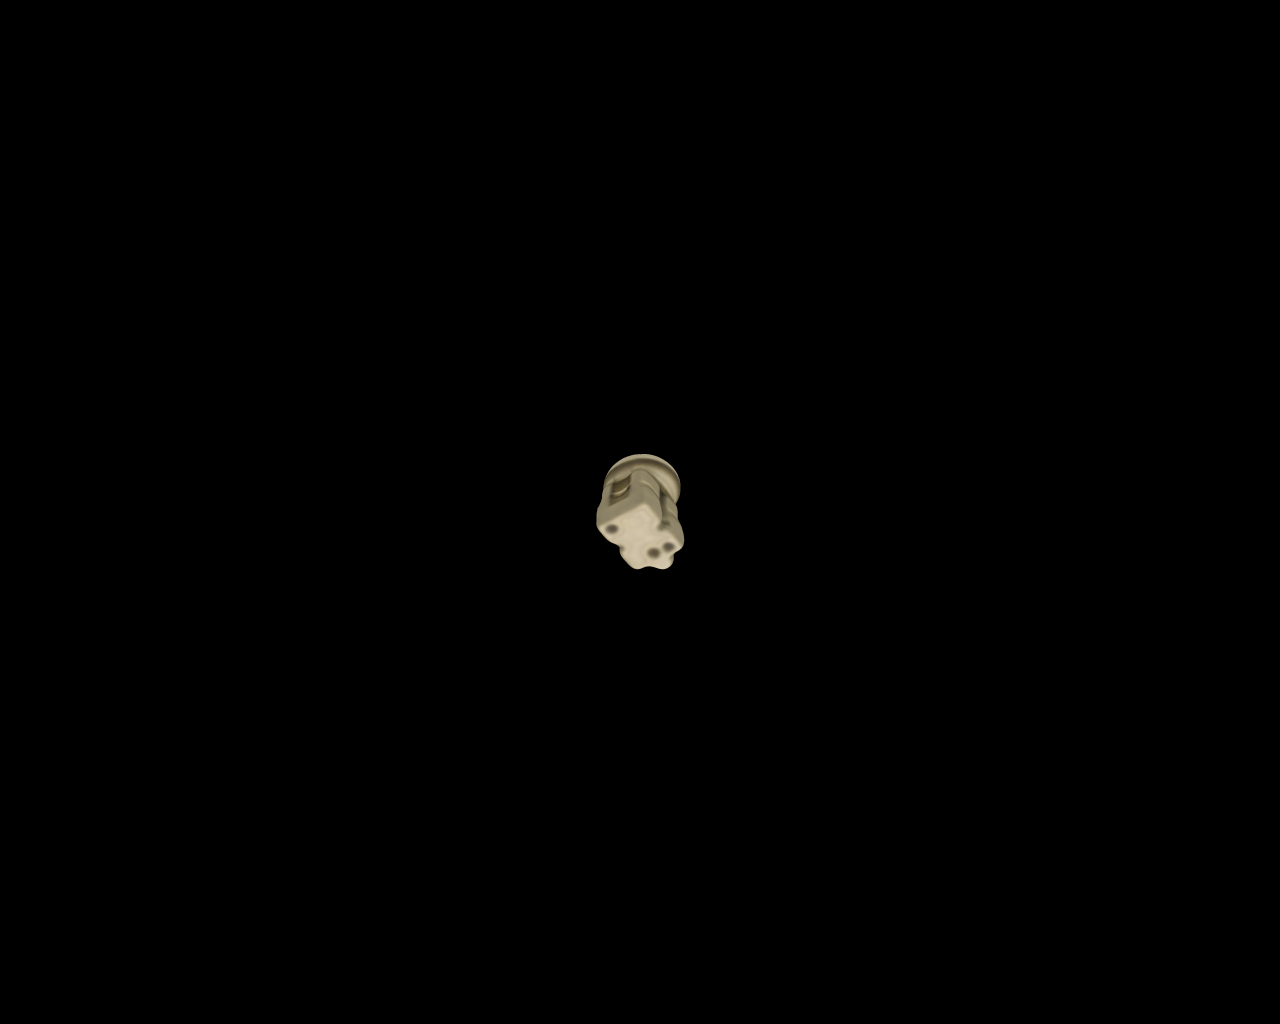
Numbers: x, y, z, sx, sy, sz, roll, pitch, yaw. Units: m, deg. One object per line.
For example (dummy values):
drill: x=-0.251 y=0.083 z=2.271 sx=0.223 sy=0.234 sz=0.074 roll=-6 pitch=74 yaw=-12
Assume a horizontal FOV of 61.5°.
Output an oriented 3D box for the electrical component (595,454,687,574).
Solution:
electrical component: x=0.001 y=-0.003 z=0.650 sx=0.048 sy=0.055 sz=0.066 roll=-25 pitch=-54 yaw=20
